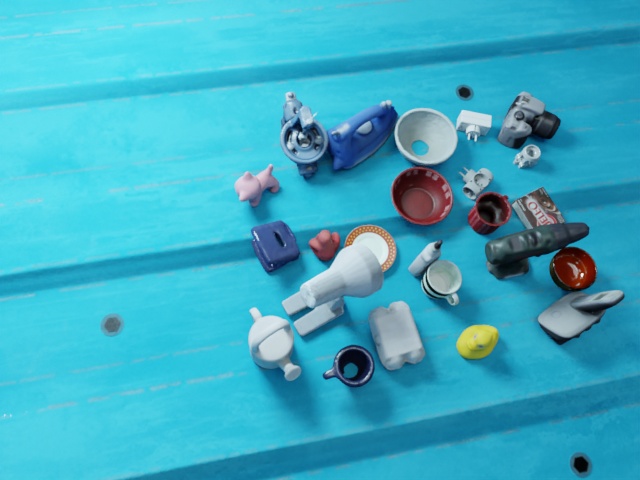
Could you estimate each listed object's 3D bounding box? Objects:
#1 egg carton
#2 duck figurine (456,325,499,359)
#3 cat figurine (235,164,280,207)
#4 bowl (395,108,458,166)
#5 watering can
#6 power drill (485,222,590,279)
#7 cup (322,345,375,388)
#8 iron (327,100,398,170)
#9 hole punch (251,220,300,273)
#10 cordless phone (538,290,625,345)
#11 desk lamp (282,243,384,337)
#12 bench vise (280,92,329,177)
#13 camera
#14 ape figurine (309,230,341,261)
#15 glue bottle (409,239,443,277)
[{"bbox_3d":[0.176,0.222,1.332,0.107,0.069,0.150,-15,72,-10],"label":"egg carton"},{"bbox_3d":[0.377,0.233,1.337,0.105,0.086,0.077,-24,74,-13],"label":"duck figurine"},{"bbox_3d":[-0.160,-0.139,1.406,0.128,0.118,0.067,-41,78,-17],"label":"cat figurine"},{"bbox_3d":[0.273,-0.259,1.511,0.167,0.075,0.167,2,70,-4],"label":"bowl"},{"bbox_3d":[-0.099,0.222,1.241,0.172,0.194,0.101,34,71,8],"label":"watering can"},{"bbox_3d":[0.488,0.023,1.357,0.230,0.208,0.075,-12,71,-9],"label":"power drill"},{"bbox_3d":[0.059,0.292,1.282,0.118,0.095,0.091,-18,73,-11],"label":"cup"},{"bbox_3d":[0.114,-0.297,1.475,0.259,0.141,0.118,-36,77,-16],"label":"iron"},{"bbox_3d":[-0.106,0.007,1.372,0.101,0.091,0.108,-26,74,-13],"label":"hole punch"},{"bbox_3d":[0.607,0.167,1.328,0.148,0.185,0.094,-34,76,-15],"label":"cordless phone"},{"bbox_3d":[0.027,0.113,1.281,0.203,0.213,0.118,-29,75,-14],"label":"desk lamp"},{"bbox_3d":[-0.058,-0.283,1.413,0.121,0.220,0.207,-31,75,-14],"label":"bench vise"},{"bbox_3d":[0.572,-0.319,1.545,0.136,0.101,0.143,25,70,4],"label":"camera"},{"bbox_3d":[0.013,0.005,1.383,0.078,0.092,0.076,4,70,-3],"label":"ape figurine"},{"bbox_3d":[0.260,0.034,1.352,0.078,0.173,0.037,-39,77,-16],"label":"glue bottle"}]
